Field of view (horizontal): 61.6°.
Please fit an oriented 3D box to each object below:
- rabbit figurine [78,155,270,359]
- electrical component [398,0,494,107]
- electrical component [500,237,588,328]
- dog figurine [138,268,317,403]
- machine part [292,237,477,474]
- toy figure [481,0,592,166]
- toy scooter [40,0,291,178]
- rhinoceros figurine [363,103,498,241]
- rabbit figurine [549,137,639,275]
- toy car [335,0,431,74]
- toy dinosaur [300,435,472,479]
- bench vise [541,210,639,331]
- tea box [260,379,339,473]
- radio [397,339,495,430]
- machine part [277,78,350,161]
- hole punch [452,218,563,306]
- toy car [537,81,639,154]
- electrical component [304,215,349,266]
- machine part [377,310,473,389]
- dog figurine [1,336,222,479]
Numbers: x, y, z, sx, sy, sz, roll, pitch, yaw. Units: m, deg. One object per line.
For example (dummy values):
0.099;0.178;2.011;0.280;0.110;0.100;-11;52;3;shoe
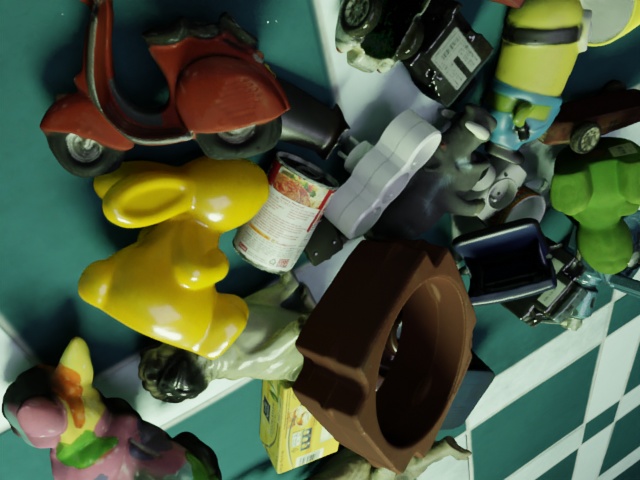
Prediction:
-0.121;-0.008;0.473;0.162;0.122;0.173;36;89;-32;rabbit figurine
0.130;-0.175;0.540;0.075;0.048;0.119;-48;132;7;electrical component
0.298;0.053;0.752;0.058;0.134;0.115;25;107;-44;electrical component
-0.084;0.132;0.604;0.191;0.121;0.172;-27;128;5;dog figurine
0.073;0.113;0.553;0.201;0.087;0.200;-57;136;-26;machine part
0.224;-0.174;0.578;0.089;0.082;0.180;-2;125;-31;toy figure
-0.116;-0.122;0.391;0.184;0.075;0.135;-9;116;-7;toy scooter
0.124;-0.064;0.603;0.112;0.073;0.190;32;106;-29;rhinoceros figurine
0.357;-0.041;0.707;0.121;0.159;0.170;-13;114;11;rabbit figurine
0.078;-0.239;0.455;0.073;0.056;0.201;9;118;-43;toy car
0.066;0.378;0.865;0.471;0.105;0.198;8;121;-31;toy dinosaur
0.440;0.051;0.783;0.129;0.241;0.223;18;95;-36;bench vise
-0.022;0.218;0.713;0.098;0.068;0.169;-10;125;-27;tea box
0.161;0.228;0.836;0.229;0.073;0.131;12;114;-39;radio
-0.040;-0.113;0.481;0.139;0.039;0.084;11;107;-30;machine part
0.239;0.042;0.681;0.142;0.092;0.115;-20;151;24;hole punch
0.347;-0.152;0.667;0.202;0.089;0.053;-16;129;-24;toy car
-0.001;-0.002;0.599;0.094;0.021;0.063;-32;134;-10;electrical component
0.110;0.116;0.688;0.179;0.056;0.179;-2;95;-24;machine part
-0.202;0.197;0.524;0.192;0.108;0.219;7;133;16;dog figurine
